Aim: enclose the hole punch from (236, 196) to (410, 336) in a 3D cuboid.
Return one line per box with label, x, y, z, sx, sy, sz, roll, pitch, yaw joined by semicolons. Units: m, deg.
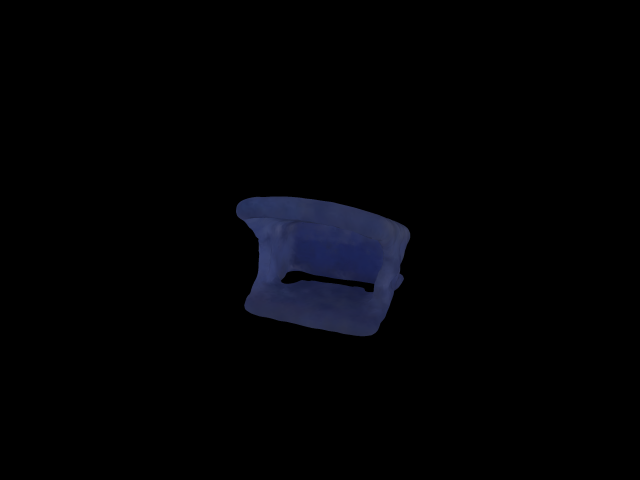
hole punch;0.004;0.001;0.400;0.108;0.091;0.101;8;26;18
